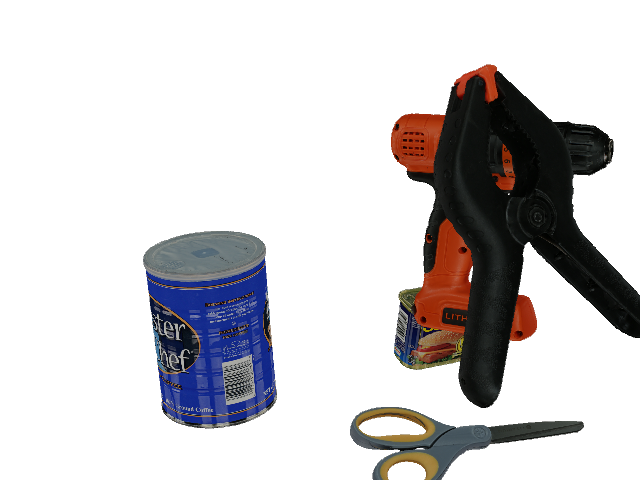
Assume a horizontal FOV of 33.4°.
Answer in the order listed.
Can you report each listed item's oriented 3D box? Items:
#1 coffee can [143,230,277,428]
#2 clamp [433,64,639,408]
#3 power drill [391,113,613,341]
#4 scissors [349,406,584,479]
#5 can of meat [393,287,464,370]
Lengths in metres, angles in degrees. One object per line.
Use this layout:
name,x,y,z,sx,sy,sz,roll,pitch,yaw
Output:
coffee can,-0.093,0.074,0.914,0.103,0.140,0.103,-3,20,1
clamp,0.097,-0.001,0.553,0.120,0.171,0.039,-29,5,-29
power drill,0.148,-0.014,0.897,0.185,0.188,0.057,7,15,26
scissors,0.124,0.177,0.879,0.201,0.016,0.096,7,42,-2
can of meat,0.142,0.105,1.308,0.102,0.084,0.057,-7,30,-23
